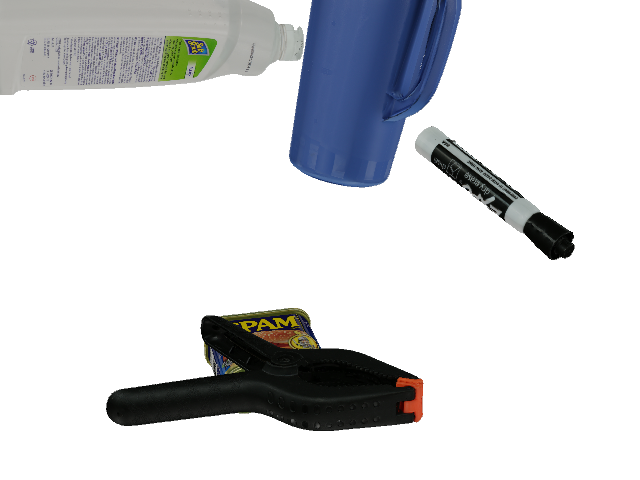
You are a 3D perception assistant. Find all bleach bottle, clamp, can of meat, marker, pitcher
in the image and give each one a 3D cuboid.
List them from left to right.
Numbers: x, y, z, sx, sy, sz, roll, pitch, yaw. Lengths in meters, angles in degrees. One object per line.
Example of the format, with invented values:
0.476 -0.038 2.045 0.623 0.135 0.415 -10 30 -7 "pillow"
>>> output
-0.140 -0.164 0.886 0.250 0.068 0.103 0 -27 -15 "bleach bottle"
-0.048 0.109 0.962 0.102 0.057 0.084 -5 27 -14 "can of meat"
-0.028 0.097 0.773 0.210 0.036 0.164 3 19 12 "clamp"
0.049 -0.179 1.078 0.145 0.243 0.149 12 18 -1 "pitcher"
0.100 -0.028 0.615 0.020 0.020 0.121 0 34 -45 "marker"
